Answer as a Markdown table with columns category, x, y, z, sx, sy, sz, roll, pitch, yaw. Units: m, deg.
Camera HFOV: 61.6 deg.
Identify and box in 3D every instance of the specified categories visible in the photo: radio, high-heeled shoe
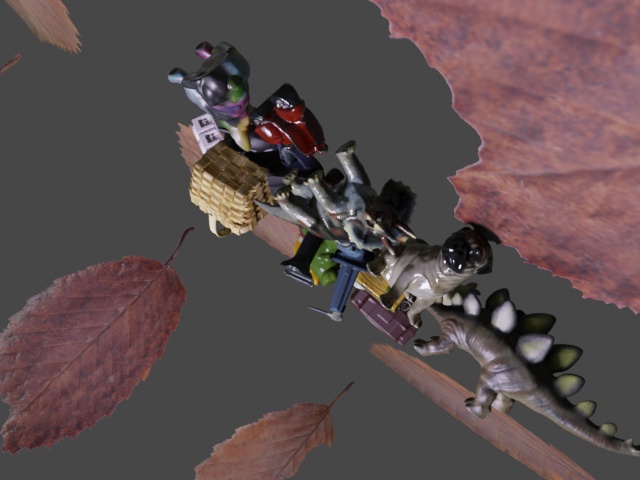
| category | x | y | z | sx | sy | sz | roll | pitch | yaw |
| --- | --- | --- | --- | --- | --- | --- | --- | --- | --- |
| radio | -0.086 | -0.130 | 1.325 | 0.131 | 0.073 | 0.229 | 27 | 162 | 52 |
| high-heeled shoe | -0.153 | -0.235 | 1.245 | 0.145 | 0.086 | 0.249 | 12 | -172 | -3 |

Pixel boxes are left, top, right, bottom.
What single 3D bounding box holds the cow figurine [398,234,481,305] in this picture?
| category | x | y | z | sx | sy | sz | roll | pitch | yaw |
| --- | --- | --- | --- | --- | --- | --- | --- | --- | --- |
| cow figurine | 0.227 | 0.075 | 1.043 | 0.194 | 0.085 | 0.127 | 46 | 174 | -16 |

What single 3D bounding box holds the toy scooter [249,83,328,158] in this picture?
| category | x | y | z | sx | sy | sz | roll | pitch | yaw |
| --- | --- | --- | --- | --- | --- | --- | --- | --- | --- |
| toy scooter | -0.051 | -0.199 | 0.956 | 0.135 | 0.075 | 0.184 | 46 | 164 | -16 |

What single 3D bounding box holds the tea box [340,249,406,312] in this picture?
| category | x | y | z | sx | sy | sz | roll | pitch | yaw |
| --- | --- | --- | --- | --- | --- | --- | --- | --- | --- |
| tea box | 0.143 | 0.084 | 1.300 | 0.170 | 0.098 | 0.068 | 37 | 173 | 16 |

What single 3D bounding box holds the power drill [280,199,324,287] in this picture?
| category | x | y | z | sx | sy | sz | roll | pitch | yaw |
| --- | --- | --- | --- | --- | --- | --- | --- | --- | --- |
| power drill | -0.002 | -0.004 | 1.180 | 0.086 | 0.207 | 0.232 | 29 | 169 | 12 |

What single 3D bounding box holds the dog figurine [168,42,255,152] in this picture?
| category | x | y | z | sx | sy | sz | roll | pitch | yaw |
| --- | --- | --- | --- | --- | --- | --- | --- | --- | --- |
| dog figurine | -0.163 | -0.262 | 1.022 | 0.192 | 0.108 | 0.219 | 26 | 166 | 45 |

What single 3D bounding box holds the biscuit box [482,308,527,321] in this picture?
| category | x | y | z | sx | sy | sz | roll | pitch | yaw |
| --- | --- | --- | --- | --- | --- | --- | --- | --- | --- |
| biscuit box | 0.347 | 0.175 | 1.058 | 0.063 | 0.059 | 0.202 | 44 | 169 | -3 |

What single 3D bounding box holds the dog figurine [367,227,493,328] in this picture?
| category | x | y | z | sx | sy | sz | roll | pitch | yaw |
| --- | --- | --- | --- | --- | --- | --- | --- | --- | --- |
| dog figurine | 0.189 | 0.028 | 0.899 | 0.121 | 0.190 | 0.172 | 28 | -151 | -38 |

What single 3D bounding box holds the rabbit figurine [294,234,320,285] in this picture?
| category | x | y | z | sx | sy | sz | roll | pitch | yaw |
| --- | --- | --- | --- | --- | --- | --- | --- | --- | --- |
| rabbit figurine | 0.001 | 0.050 | 1.592 | 0.122 | 0.162 | 0.173 | 23 | 180 | 24 |

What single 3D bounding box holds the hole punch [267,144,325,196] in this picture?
| category | x | y | z | sx | sy | sz | roll | pitch | yaw |
| --- | --- | --- | --- | --- | --- | --- | --- | --- | --- |
| hole punch | -0.046 | -0.148 | 1.142 | 0.116 | 0.092 | 0.142 | 8 | 162 | 2 |

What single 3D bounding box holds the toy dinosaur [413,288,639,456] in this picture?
| category | x | y | z | sx | sy | sz | roll | pitch | yaw |
| --- | --- | --- | --- | --- | --- | --- | --- | --- | --- |
| toy dinosaur | 0.321 | 0.208 | 0.901 | 0.472 | 0.198 | 0.105 | 42 | -150 | 24 |

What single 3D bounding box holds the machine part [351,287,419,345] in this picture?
| category | x | y | z | sx | sy | sz | roll | pitch | yaw |
| --- | --- | --- | --- | --- | --- | --- | --- | --- | --- |
| machine part | 0.184 | 0.205 | 1.550 | 0.201 | 0.087 | 0.201 | 41 | -176 | 2 |

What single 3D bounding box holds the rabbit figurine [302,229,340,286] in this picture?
| category | x | y | z | sx | sy | sz | roll | pitch | yaw |
| --- | --- | --- | --- | --- | --- | --- | --- | --- | --- |
| rabbit figurine | 0.035 | 0.007 | 1.387 | 0.159 | 0.121 | 0.170 | 52 | 144 | 19 |

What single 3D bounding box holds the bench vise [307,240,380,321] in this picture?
| category | x | y | z | sx | sy | sz | roll | pitch | yaw |
| --- | --- | --- | --- | --- | --- | --- | --- | --- | --- |
| bench vise | 0.067 | 0.063 | 1.175 | 0.129 | 0.240 | 0.223 | 19 | 179 | 9 |

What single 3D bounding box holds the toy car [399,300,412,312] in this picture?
| category | x | y | z | sx | sy | sz | roll | pitch | yaw |
| --- | --- | --- | --- | --- | --- | --- | --- | --- | --- |
| toy car | 0.175 | 0.113 | 1.421 | 0.202 | 0.053 | 0.089 | 43 | -175 | -12 |

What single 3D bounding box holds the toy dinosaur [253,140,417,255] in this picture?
| category | x | y | z | sx | sy | sz | roll | pitch | yaw |
| --- | --- | --- | --- | --- | --- | --- | --- | --- | --- |
| toy dinosaur | 0.027 | -0.053 | 0.980 | 0.192 | 0.131 | 0.405 | 51 | 156 | -15 |
